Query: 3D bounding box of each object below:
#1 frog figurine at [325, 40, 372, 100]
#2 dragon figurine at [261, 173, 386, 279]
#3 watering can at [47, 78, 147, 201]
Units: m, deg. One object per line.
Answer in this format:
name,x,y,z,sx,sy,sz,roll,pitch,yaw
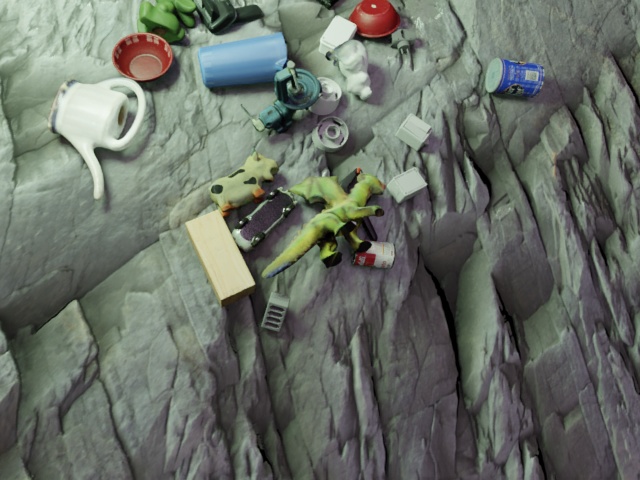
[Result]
frog figurine,0.108,-0.490,1.480,0.123,0.136,0.160,-40,79,-2
dragon figurine,0.004,-0.065,1.288,0.413,0.119,0.247,-21,48,-18
watering can,-0.581,-0.279,1.308,0.224,0.102,0.354,15,68,-2
